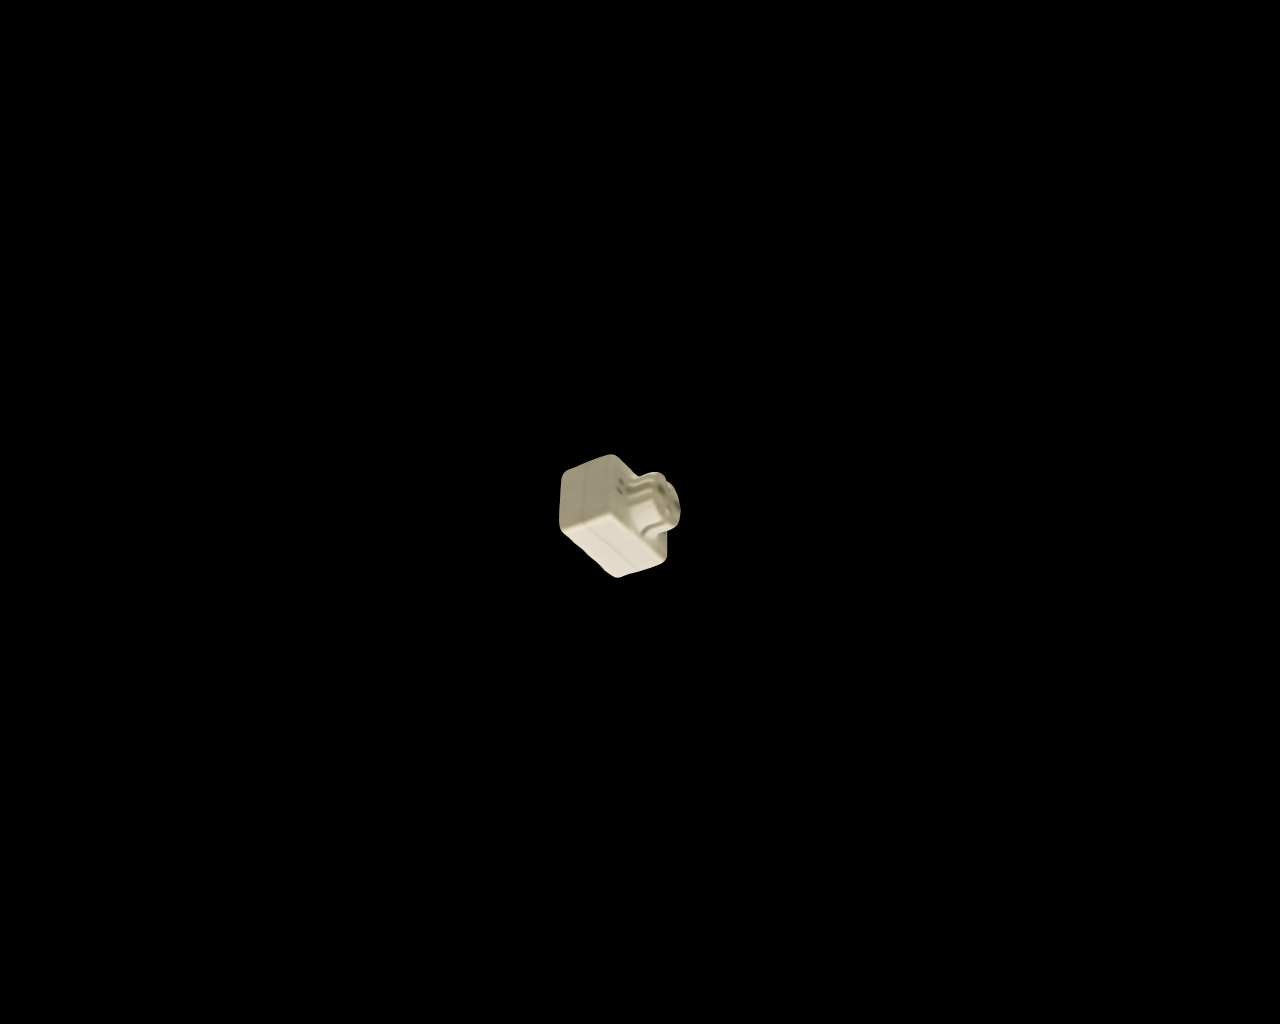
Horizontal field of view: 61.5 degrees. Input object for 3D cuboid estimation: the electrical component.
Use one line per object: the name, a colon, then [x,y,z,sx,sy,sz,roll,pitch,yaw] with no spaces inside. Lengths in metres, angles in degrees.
electrical component: [0.001,-0.003,0.650,0.076,0.047,0.065,-20,-40,25]
